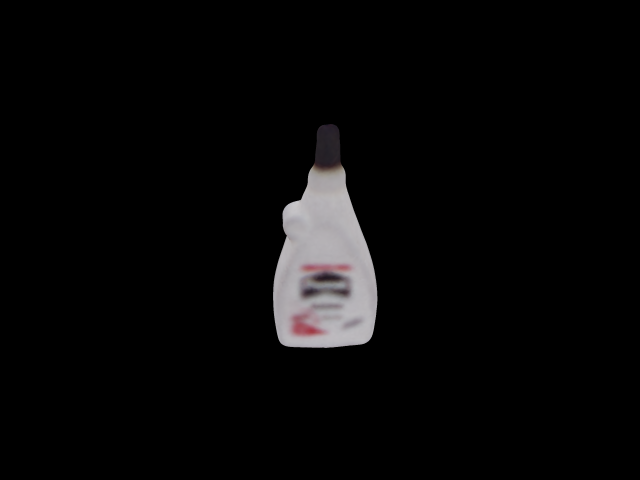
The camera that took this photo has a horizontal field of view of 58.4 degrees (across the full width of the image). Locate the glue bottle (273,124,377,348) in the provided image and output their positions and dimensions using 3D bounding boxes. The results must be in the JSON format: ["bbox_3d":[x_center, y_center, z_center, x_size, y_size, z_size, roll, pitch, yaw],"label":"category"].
[{"bbox_3d":[0.004,0.001,0.400,0.078,0.173,0.037,-4,33,-5],"label":"glue bottle"}]
